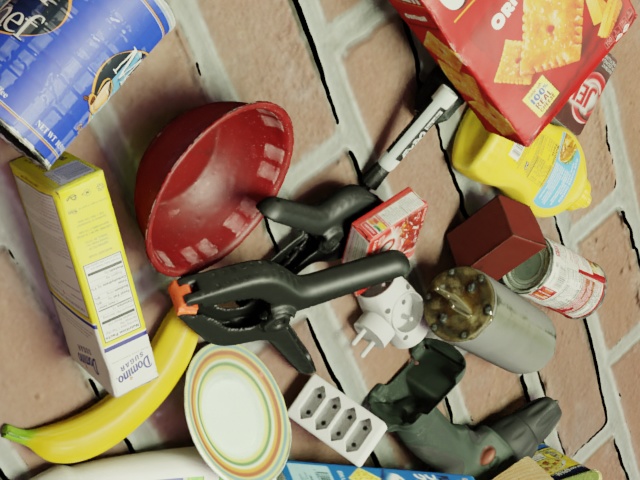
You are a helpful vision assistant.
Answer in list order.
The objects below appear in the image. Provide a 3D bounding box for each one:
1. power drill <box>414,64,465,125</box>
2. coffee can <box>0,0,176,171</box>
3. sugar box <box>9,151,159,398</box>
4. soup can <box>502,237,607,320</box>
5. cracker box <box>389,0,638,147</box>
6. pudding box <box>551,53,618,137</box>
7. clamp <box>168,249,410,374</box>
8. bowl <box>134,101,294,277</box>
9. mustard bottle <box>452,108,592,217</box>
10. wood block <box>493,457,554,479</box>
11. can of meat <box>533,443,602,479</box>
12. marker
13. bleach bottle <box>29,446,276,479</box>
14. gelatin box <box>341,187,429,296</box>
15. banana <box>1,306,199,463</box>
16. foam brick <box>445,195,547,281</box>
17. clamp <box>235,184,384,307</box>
[{"bbox_3d":[0.110,-0.218,0.961,0.184,0.057,0.187,-53,129,-2],"label":"power drill"},{"bbox_3d":[-0.184,-0.134,0.747,0.140,0.103,0.102,-51,127,-10],"label":"coffee can"},{"bbox_3d":[-0.178,0.024,0.812,0.048,0.093,0.176,-27,120,-26],"label":"sugar box"},{"bbox_3d":[0.251,0.040,1.143,0.102,0.069,0.068,23,91,-38],"label":"soup can"},{"bbox_3d":[0.164,-0.210,0.914,0.164,0.072,0.213,-49,128,-5],"label":"cracker box"},{"bbox_3d":[0.245,-0.170,1.086,0.113,0.039,0.090,28,88,-39],"label":"pudding box"},{"bbox_3d":[-0.041,0.064,0.919,0.209,0.036,0.165,3,136,-35],"label":"clamp"},{"bbox_3d":[-0.094,-0.051,0.848,0.162,0.055,0.162,-41,154,-26],"label":"bowl"},{"bbox_3d":[0.219,-0.077,1.086,0.191,0.058,0.096,28,83,-38],"label":"mustard bottle"},{"bbox_3d":[0.201,0.341,1.145,0.090,0.091,0.206,-24,142,-30],"label":"wood block"},{"bbox_3d":[0.254,0.277,1.215,0.101,0.084,0.057,-7,109,-34],"label":"can of meat"},{"bbox_3d":[0.079,-0.091,0.978,0.020,0.020,0.121,26,114,-39],"label":"marker"},{"bbox_3d":[-0.159,0.235,0.915,0.250,0.068,0.102,0,98,-34],"label":"bleach bottle"},{"bbox_3d":[0.057,0.003,0.973,0.073,0.030,0.089,-32,154,-28],"label":"gelatin box"},{"bbox_3d":[-0.164,0.126,0.891,0.197,0.037,0.069,-38,124,-20],"label":"banana"},{"bbox_3d":[0.174,0.000,1.060,0.052,0.051,0.078,17,137,-38],"label":"foam brick"},{"bbox_3d":[-0.006,0.001,0.954,0.171,0.039,0.120,-12,142,-42],"label":"clamp"}]
